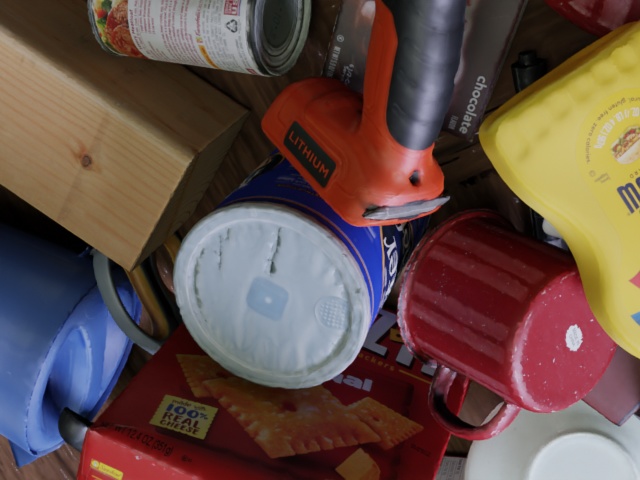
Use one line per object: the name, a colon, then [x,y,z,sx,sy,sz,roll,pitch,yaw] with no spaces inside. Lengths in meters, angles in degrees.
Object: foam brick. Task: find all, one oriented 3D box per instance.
foam brick: [0.172,0.052,0.592,0.051,0.053,0.078,35,121,0]

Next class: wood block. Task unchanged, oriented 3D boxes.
wood block: [-0.160,-0.086,0.627,0.206,0.090,0.091,35,121,2]

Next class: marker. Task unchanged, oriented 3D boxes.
marker: [0.120,-0.044,0.583,0.020,0.020,0.121,-3,114,22]

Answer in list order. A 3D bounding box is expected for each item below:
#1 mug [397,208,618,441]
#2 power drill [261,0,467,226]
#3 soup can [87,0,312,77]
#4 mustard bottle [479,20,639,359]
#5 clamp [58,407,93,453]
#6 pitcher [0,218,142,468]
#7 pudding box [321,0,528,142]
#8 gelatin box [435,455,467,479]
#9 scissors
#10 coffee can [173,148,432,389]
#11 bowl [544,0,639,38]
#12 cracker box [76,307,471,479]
mug: [0.095,0.049,0.555,0.082,0.093,0.117,27,89,51]
power drill: [0.023,-0.115,0.490,0.185,0.057,0.188,51,140,39]
soup can: [-0.064,-0.127,0.575,0.102,0.068,0.068,12,119,23]
mustard bottle: [0.163,0.001,0.492,0.096,0.058,0.191,-35,96,-2]
clamp: [-0.122,0.134,0.733,0.039,0.120,0.171,43,148,24]
pitcher: [-0.245,0.024,0.701,0.243,0.149,0.145,23,146,12]
pudding box: [0.058,-0.120,0.555,0.090,0.039,0.114,23,121,11]
gelatin box: [0.072,0.172,0.675,0.089,0.073,0.030,2,126,19]
scissors: [-0.080,0.075,0.684,0.016,0.096,0.201,-15,118,27]
coffee can: [-0.004,0.001,0.580,0.103,0.140,0.103,9,118,17]
bowl: [0.172,-0.133,0.466,0.162,0.162,0.055,17,80,12]
cracker box: [-0.012,0.101,0.591,0.164,0.213,0.072,22,119,9]
